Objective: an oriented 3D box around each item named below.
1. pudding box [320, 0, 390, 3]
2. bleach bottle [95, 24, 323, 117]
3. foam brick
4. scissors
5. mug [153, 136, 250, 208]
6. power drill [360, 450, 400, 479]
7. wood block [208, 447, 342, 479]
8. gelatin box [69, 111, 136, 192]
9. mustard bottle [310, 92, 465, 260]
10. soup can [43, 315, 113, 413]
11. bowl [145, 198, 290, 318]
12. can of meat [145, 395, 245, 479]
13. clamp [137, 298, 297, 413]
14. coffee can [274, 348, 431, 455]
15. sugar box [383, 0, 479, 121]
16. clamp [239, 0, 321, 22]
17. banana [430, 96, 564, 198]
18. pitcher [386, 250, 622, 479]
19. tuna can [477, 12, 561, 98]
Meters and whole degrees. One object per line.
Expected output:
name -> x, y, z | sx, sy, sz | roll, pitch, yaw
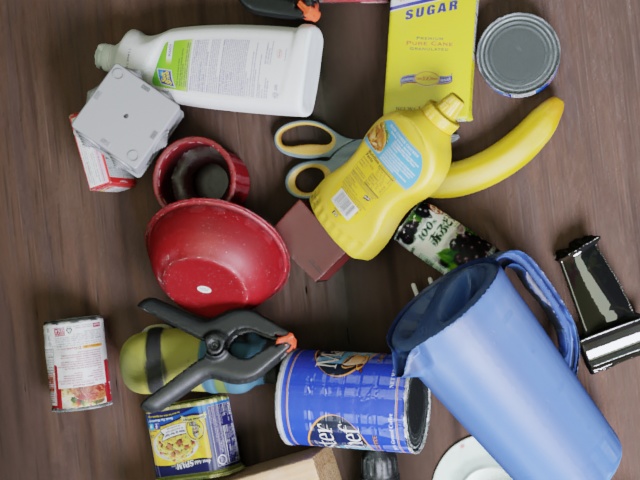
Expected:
pudding box -> 0.036, -0.313, 1.153 | 0.090, 0.039, 0.113 | 4, 93, 13
bleach bottle -> -0.128, -0.198, 1.177 | 0.251, 0.068, 0.102 | 9, 92, 14
foam brick -> -0.008, 0.001, 1.156 | 0.053, 0.051, 0.078 | -45, 81, 10
scissors -> 0.045, -0.083, 1.162 | 0.202, 0.016, 0.096 | 10, 94, 12
mug -> -0.121, -0.052, 1.165 | 0.093, 0.081, 0.117 | -22, 85, 11
power drill -> 0.129, 0.303, 1.109 | 0.188, 0.057, 0.184 | -2, 96, 26
wood block -> -0.080, 0.296, 1.152 | 0.206, 0.090, 0.090 | -19, 86, 12
gelatin box -> -0.244, -0.099, 1.198 | 0.030, 0.073, 0.089 | -18, 87, 12
mustard bottle -> 0.078, -0.076, 1.096 | 0.192, 0.058, 0.096 | -48, 58, 21
soup can -> -0.274, 0.139, 1.206 | 0.068, 0.068, 0.102 | -7, 88, 12
bowl -> -0.115, 0.033, 1.130 | 0.162, 0.055, 0.162 | 8, 134, 8
can of meat -> -0.140, 0.219, 1.175 | 0.102, 0.057, 0.084 | -14, 85, 28
clamp -> -0.111, 0.122, 1.103 | 0.171, 0.039, 0.120 | 2, 81, 11
coffee can -> 0.036, 0.167, 1.111 | 0.140, 0.102, 0.103 | 0, 90, 20
sugar box -> 0.119, -0.215, 1.130 | 0.093, 0.048, 0.176 | 3, 92, 13
clamp -> -0.066, -0.318, 1.156 | 0.210, 0.036, 0.165 | 42, 104, 21
banana -> 0.167, -0.088, 1.120 | 0.198, 0.037, 0.069 | -18, 101, 9
pitcher -> 0.194, 0.138, 1.052 | 0.149, 0.145, 0.242 | -35, 103, 20
tuna can -> 0.208, -0.192, 1.116 | 0.086, 0.033, 0.086 | 0, 90, 12
